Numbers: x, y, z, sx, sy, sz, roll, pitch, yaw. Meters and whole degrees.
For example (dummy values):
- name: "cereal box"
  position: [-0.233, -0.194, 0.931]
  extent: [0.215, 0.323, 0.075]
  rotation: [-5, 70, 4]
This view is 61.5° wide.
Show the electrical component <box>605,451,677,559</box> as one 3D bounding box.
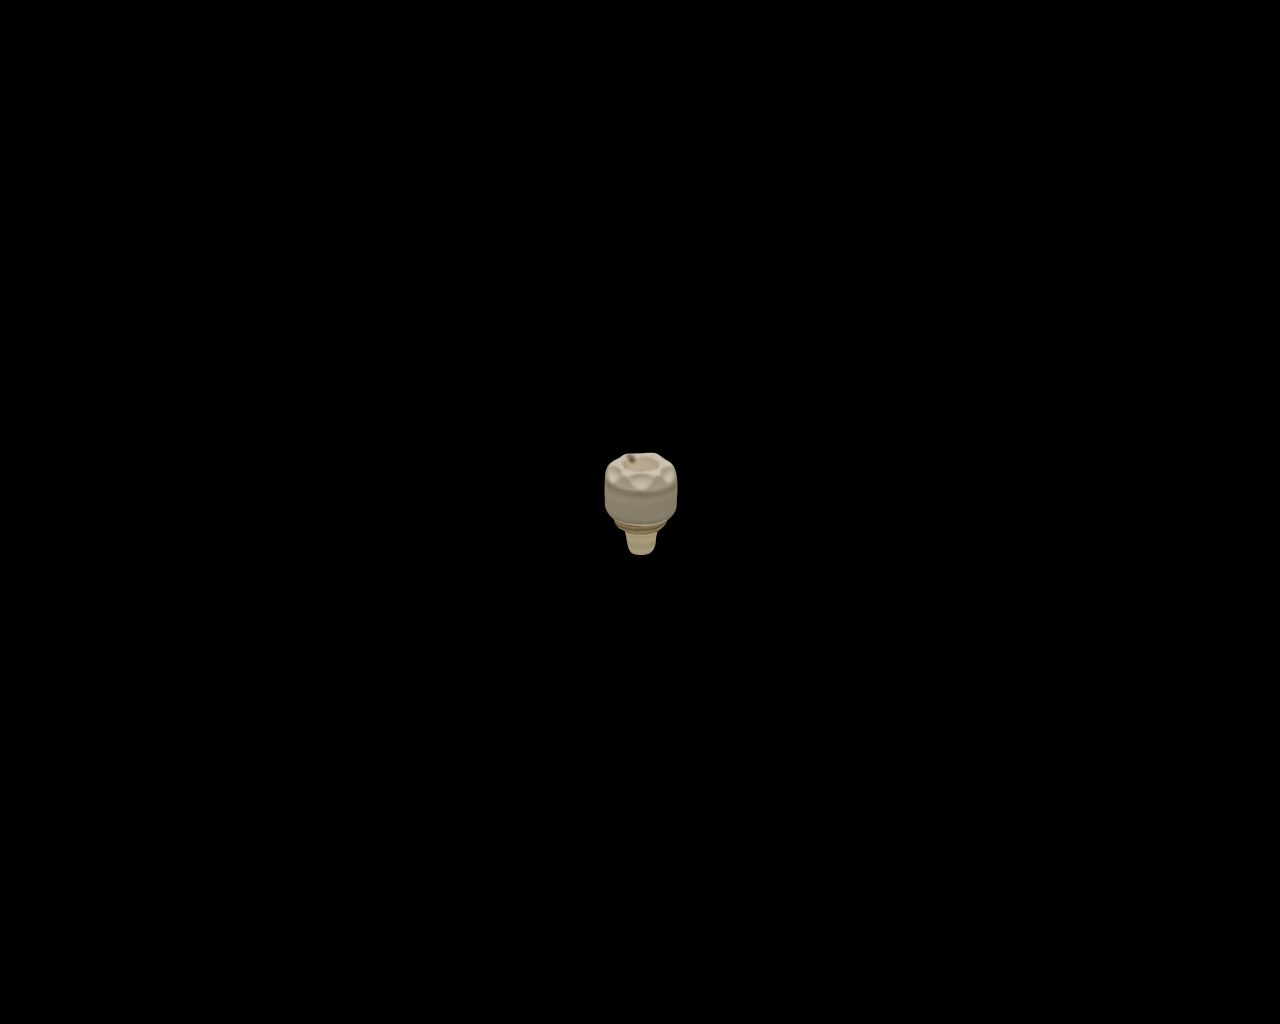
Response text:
- name: "electrical component"
  position: [0.001, -0.003, 0.650]
  extent: [0.043, 0.062, 0.043]
  rotation: [0, 26, 0]
